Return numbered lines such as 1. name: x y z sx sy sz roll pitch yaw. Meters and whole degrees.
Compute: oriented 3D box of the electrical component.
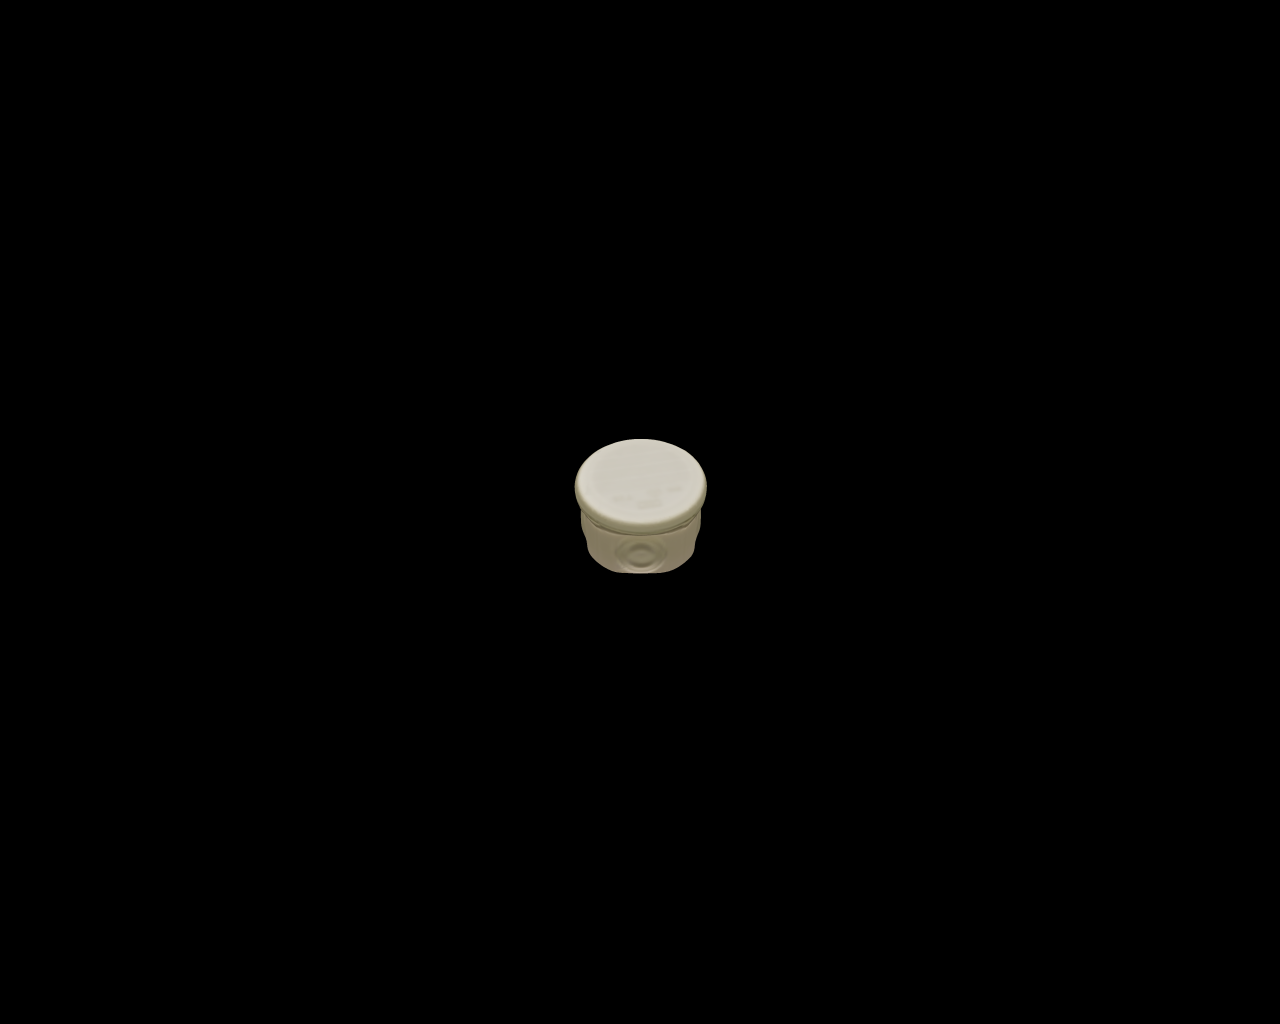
1. electrical component: 0.001 -0.003 0.650 0.080 0.050 0.080 0 44 0
